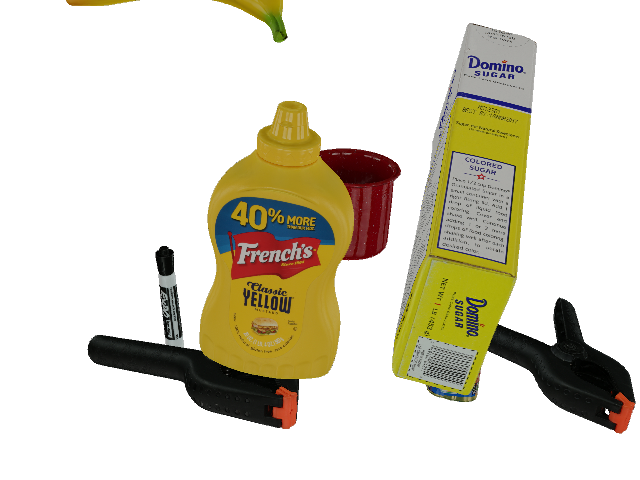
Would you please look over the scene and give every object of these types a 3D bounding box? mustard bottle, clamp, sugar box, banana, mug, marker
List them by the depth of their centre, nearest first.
[{"bbox_3d":[0.076,-0.020,0.541,0.048,0.176,0.093,15,-42,3],"label":"sugar box"},{"bbox_3d":[-0.027,-0.001,0.711,0.096,0.192,0.058,11,28,7],"label":"mustard bottle"},{"bbox_3d":[-0.111,-0.207,0.869,0.198,0.069,0.037,11,-41,16],"label":"banana"},{"bbox_3d":[-0.076,0.104,0.907,0.164,0.036,0.210,-13,22,-40],"label":"clamp"},{"bbox_3d":[0.216,0.101,0.925,0.120,0.039,0.172,-19,39,-29],"label":"clamp"},{"bbox_3d":[0.014,-0.035,1.016,0.117,0.081,0.093,7,26,6],"label":"mug"},{"bbox_3d":[-0.155,0.060,1.097,0.020,0.121,0.020,-2,29,1],"label":"marker"}]

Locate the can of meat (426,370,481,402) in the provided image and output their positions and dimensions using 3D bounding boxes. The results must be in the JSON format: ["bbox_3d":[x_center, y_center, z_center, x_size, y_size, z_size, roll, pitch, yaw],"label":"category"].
[{"bbox_3d":[0.140,0.111,1.115,0.057,0.084,0.102,7,15,0],"label":"can of meat"}]
